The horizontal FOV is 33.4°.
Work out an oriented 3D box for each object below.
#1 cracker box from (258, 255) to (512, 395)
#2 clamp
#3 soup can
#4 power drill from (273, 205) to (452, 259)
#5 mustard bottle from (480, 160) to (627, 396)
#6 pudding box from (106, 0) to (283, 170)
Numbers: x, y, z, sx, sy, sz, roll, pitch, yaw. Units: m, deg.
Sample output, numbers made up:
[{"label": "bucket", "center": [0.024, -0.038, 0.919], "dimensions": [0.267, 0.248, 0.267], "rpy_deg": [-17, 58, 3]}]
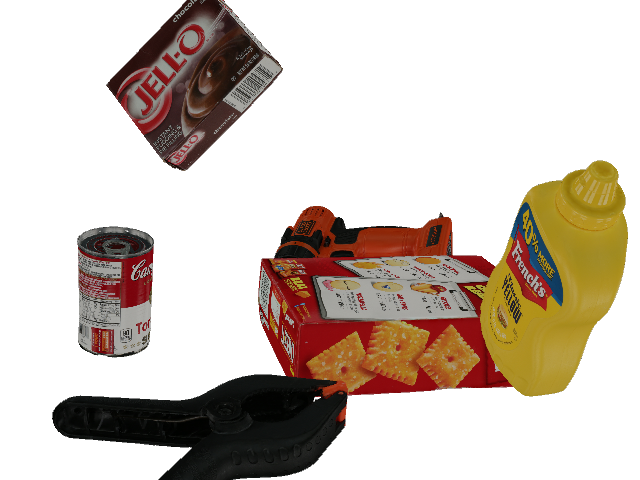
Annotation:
[{"label": "cracker box", "center": [0.066, 0.069, 0.903], "dimensions": [0.213, 0.072, 0.164], "rpy_deg": [0, 17, -14]}, {"label": "clamp", "center": [-0.056, 0.116, 0.599], "dimensions": [0.171, 0.039, 0.120], "rpy_deg": [-8, 35, -19]}, {"label": "soup can", "center": [-0.187, 0.047, 0.971], "dimensions": [0.068, 0.102, 0.068], "rpy_deg": [5, 21, -2]}, {"label": "power drill", "center": [0.043, 0.020, 1.146], "dimensions": [0.188, 0.057, 0.184], "rpy_deg": [4, 31, 13]}, {"label": "mustard bottle", "center": [0.158, 0.017, 0.710], "dimensions": [0.058, 0.096, 0.192], "rpy_deg": [-5, -37, -12]}, {"label": "pudding box", "center": [-0.096, -0.123, 0.810], "dimensions": [0.113, 0.090, 0.039], "rpy_deg": [-43, -26, 8]}]
